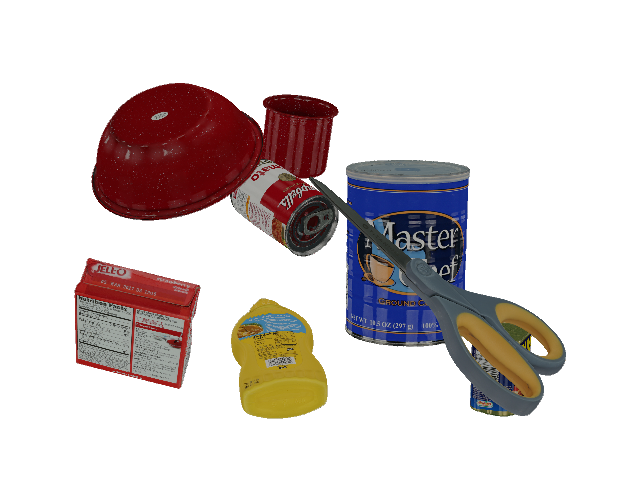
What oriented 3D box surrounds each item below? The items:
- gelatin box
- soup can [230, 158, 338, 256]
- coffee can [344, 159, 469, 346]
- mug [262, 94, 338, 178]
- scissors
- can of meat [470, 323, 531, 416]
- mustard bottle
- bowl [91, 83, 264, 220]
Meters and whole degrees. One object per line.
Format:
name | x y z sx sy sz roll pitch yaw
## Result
gelatin box | -0.119 0.054 0.688 0.073 0.030 0.089 14 -40 -1
soup can | -0.039 -0.036 1.111 0.068 0.068 0.102 0 26 -44
coffee can | 0.072 0.008 0.897 0.103 0.140 0.103 0 11 0
mug | -0.024 -0.131 1.321 0.093 0.081 0.117 17 25 21
scissors | 0.079 0.025 0.670 0.096 0.016 0.202 -6 49 -42
can of meat | 0.200 0.140 1.181 0.058 0.084 0.102 5 10 22
mustard bottle | -0.054 0.126 1.239 0.096 0.058 0.192 -7 31 -8
bowl | -0.134 -0.090 0.943 0.162 0.055 0.162 -9 42 8
